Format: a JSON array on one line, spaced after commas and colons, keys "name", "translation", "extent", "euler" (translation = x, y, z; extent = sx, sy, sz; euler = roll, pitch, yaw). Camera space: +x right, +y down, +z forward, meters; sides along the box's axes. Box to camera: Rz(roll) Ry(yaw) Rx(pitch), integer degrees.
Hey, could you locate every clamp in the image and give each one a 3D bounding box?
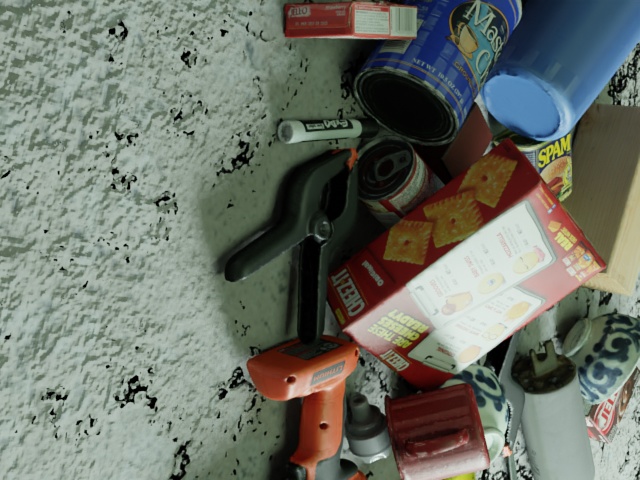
[{"name": "clamp", "translation": [-0.006, 0.001, 0.910], "extent": [0.171, 0.039, 0.120], "euler": [-56, 135, -25]}, {"name": "clamp", "translation": [0.182, 0.155, 1.146], "extent": [0.164, 0.036, 0.210], "euler": [-40, 132, -12]}]

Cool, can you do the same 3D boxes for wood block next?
[{"name": "wood block", "translation": [0.344, -0.049, 1.272], "extent": [0.090, 0.091, 0.206], "euler": [31, 74, -49]}]

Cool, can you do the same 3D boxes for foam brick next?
[{"name": "foam brick", "translation": [0.122, -0.092, 1.031], "extent": [0.078, 0.053, 0.051], "euler": [-58, 135, -25]}]

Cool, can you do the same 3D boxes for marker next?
[{"name": "marker", "translation": [0.011, -0.096, 0.924], "extent": [0.120, 0.020, 0.020], "euler": [-9, 105, -48]}]

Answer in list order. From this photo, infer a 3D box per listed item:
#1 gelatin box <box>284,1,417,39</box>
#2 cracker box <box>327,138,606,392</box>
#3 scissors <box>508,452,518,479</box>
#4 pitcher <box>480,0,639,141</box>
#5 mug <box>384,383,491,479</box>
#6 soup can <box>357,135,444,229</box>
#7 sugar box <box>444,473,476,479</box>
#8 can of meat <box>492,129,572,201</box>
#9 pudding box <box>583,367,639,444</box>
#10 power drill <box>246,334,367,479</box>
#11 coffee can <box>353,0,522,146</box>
[{"name": "gelatin box", "translation": [0.026, -0.182, 0.882], "extent": [0.089, 0.073, 0.030], "euler": [-10, 104, -47]}, {"name": "cracker box", "translation": [0.131, 0.029, 0.971], "extent": [0.214, 0.072, 0.164], "euler": [-37, 137, 12]}, {"name": "scissors", "translation": [0.247, 0.308, 1.295], "extent": [0.096, 0.016, 0.202], "euler": [-15, 110, -49]}, {"name": "pitcher", "translation": [0.272, -0.215, 1.132], "extent": [0.149, 0.145, 0.242], "euler": [45, 66, -16]}, {"name": "mug", "translation": [0.109, 0.180, 0.984], "extent": [0.117, 0.081, 0.093], "euler": [23, 53, -80]}, {"name": "soup can", "translation": [0.079, -0.041, 0.979], "extent": [0.102, 0.069, 0.068], "euler": [42, 67, -46]}, {"name": "sugar box", "translation": [0.097, 0.301, 1.094], "extent": [0.175, 0.048, 0.093], "euler": [-32, 121, -43]}, {"name": "can of meat", "translation": [0.234, -0.080, 1.164], "extent": [0.101, 0.058, 0.084], "euler": [-29, 122, -42]}, {"name": "pudding box", "translation": [0.374, 0.199, 1.402], "extent": [0.090, 0.039, 0.113], "euler": [46, 64, -45]}, {"name": "power drill", "translation": [-0.023, 0.186, 0.919], "extent": [0.184, 0.057, 0.188], "euler": [-19, 115, -49]}, {"name": "coffee can", "translation": [0.106, -0.170, 0.955], "extent": [0.140, 0.103, 0.102], "euler": [-60, 136, -22]}]
